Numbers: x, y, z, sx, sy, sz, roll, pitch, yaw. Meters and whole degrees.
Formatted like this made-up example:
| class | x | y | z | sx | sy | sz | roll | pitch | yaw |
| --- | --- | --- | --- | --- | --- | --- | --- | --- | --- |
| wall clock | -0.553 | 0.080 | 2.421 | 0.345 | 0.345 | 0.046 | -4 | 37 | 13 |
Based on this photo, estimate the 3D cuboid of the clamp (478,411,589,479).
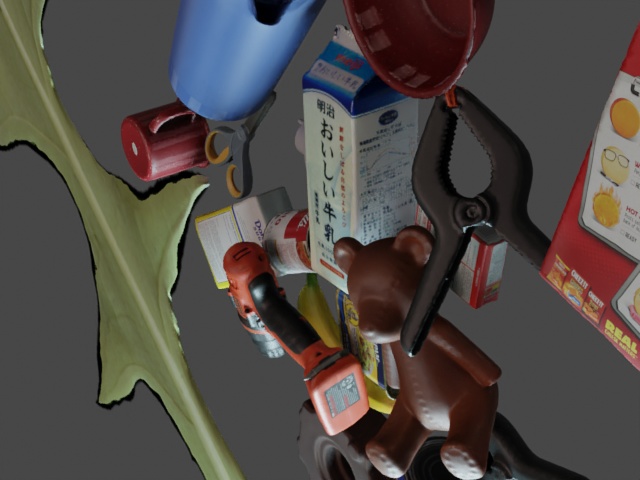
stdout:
| class | x | y | z | sx | sy | sz | roll | pitch | yaw |
| --- | --- | --- | --- | --- | --- | --- | --- | --- | --- |
| clamp | 0.173 | 0.214 | 0.941 | 0.172 | 0.039 | 0.120 | 40 | 135 | 47 |

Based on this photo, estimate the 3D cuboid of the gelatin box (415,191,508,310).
| class | x | y | z | sx | sy | sz | roll | pitch | yaw |
| --- | --- | --- | --- | --- | --- | --- | --- | --- | --- |
| gelatin box | 0.117 | 0.003 | 0.902 | 0.089 | 0.030 | 0.073 | 43 | 144 | 38 |

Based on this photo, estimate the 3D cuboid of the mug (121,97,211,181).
| class | x | y | z | sx | sy | sz | roll | pitch | yaw |
| --- | --- | --- | --- | --- | --- | --- | --- | --- | --- |
| mug | -0.183 | -0.125 | 1.276 | 0.093 | 0.081 | 0.117 | 62 | 151 | 12 |

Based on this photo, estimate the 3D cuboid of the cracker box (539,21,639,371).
| class | x | y | z | sx | sy | sz | roll | pitch | yaw |
| --- | --- | --- | --- | --- | --- | --- | --- | --- | --- |
| cracker box | 0.237 | -0.010 | 0.645 | 0.164 | 0.072 | 0.214 | 49 | 145 | 33 |

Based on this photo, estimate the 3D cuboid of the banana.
| class | x | y | z | sx | sy | sz | roll | pitch | yaw |
| --- | --- | --- | --- | --- | --- | --- | --- | --- | --- |
| banana | 0.026 | 0.118 | 1.127 | 0.198 | 0.037 | 0.070 | 53 | 150 | 26 |

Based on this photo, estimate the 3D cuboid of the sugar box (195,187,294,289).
| class | x | y | z | sx | sy | sz | roll | pitch | yaw |
| --- | --- | --- | --- | --- | --- | --- | --- | --- | --- |
| sugar box | -0.080 | 0.000 | 1.223 | 0.177 | 0.048 | 0.093 | -14 | 97 | 58 |

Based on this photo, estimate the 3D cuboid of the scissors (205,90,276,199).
| class | x | y | z | sx | sy | sz | roll | pitch | yaw |
| --- | --- | --- | --- | --- | --- | --- | --- | --- | --- |
| scissors | -0.078 | -0.099 | 1.182 | 0.202 | 0.016 | 0.096 | -11 | 100 | 61 |

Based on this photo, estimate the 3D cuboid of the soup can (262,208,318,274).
| class | x | y | z | sx | sy | sz | roll | pitch | yaw |
| --- | --- | --- | --- | --- | --- | --- | --- | --- | --- |
| soup can | -0.007 | 0.001 | 1.074 | 0.102 | 0.068 | 0.068 | -3 | 106 | 61 |

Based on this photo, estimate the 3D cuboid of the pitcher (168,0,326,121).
| class | x | y | z | sx | sy | sz | roll | pitch | yaw |
| --- | --- | --- | --- | --- | --- | --- | --- | --- | --- |
| pitcher | -0.068 | -0.221 | 0.985 | 0.145 | 0.149 | 0.243 | 47 | 151 | 6 |

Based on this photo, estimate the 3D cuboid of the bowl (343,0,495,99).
| class | x | y | z | sx | sy | sz | roll | pitch | yaw |
| --- | --- | --- | --- | --- | --- | --- | --- | --- | --- |
| bowl | 0.082 | -0.191 | 0.805 | 0.162 | 0.055 | 0.162 | 39 | 140 | 43 |

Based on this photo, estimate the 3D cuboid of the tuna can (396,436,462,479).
| class | x | y | z | sx | sy | sz | roll | pitch | yaw |
| --- | --- | --- | --- | --- | --- | --- | --- | --- | --- |
| tuna can | 0.115 | 0.226 | 0.998 | 0.086 | 0.086 | 0.034 | 47 | 143 | 34 |

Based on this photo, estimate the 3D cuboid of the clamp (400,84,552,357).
| class | x | y | z | sx | sy | sz | roll | pitch | yaw |
| --- | --- | --- | --- | --- | --- | --- | --- | --- | --- |
| clamp | 0.114 | -0.014 | 0.824 | 0.165 | 0.036 | 0.210 | -20 | 84 | 22 |

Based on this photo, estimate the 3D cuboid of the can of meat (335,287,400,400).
| class | x | y | z | sx | sy | sz | roll | pitch | yaw |
| --- | --- | --- | --- | --- | --- | --- | --- | --- | --- |
| can of meat | 0.061 | 0.090 | 1.030 | 0.084 | 0.057 | 0.102 | 30 | 133 | 52 |

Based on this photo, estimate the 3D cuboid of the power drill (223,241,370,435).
| class | x | y | z | sx | sy | sz | roll | pitch | yaw |
| --- | --- | --- | --- | --- | --- | --- | --- | --- | --- |
| power drill | -0.026 | 0.109 | 1.090 | 0.188 | 0.057 | 0.184 | 45 | 164 | 35 |
